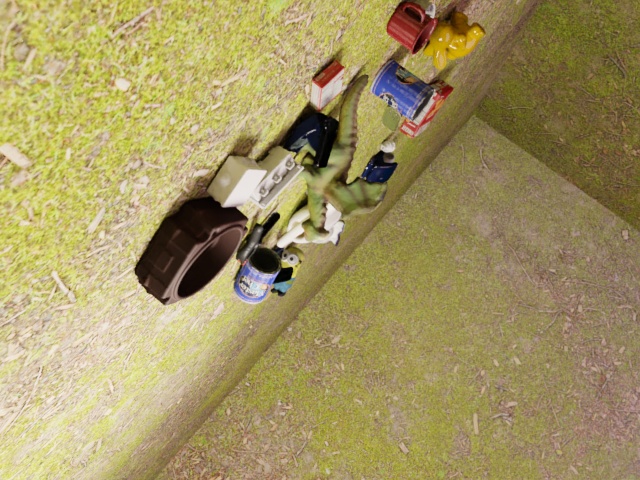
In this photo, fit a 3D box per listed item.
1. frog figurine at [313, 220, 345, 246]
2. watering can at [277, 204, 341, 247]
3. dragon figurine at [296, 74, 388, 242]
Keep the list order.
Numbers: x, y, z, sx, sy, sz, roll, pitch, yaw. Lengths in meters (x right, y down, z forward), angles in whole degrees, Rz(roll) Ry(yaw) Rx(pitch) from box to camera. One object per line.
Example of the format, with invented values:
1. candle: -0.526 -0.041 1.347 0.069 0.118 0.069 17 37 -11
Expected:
1. frog figurine: -0.003 -0.041 1.854 0.159 0.125 0.134 0 149 -28
2. watering can: 0.005 -0.079 1.568 0.342 0.104 0.228 -35 180 38
3. dragon figurine: 0.060 -0.166 1.228 0.405 0.245 0.123 -52 164 18
